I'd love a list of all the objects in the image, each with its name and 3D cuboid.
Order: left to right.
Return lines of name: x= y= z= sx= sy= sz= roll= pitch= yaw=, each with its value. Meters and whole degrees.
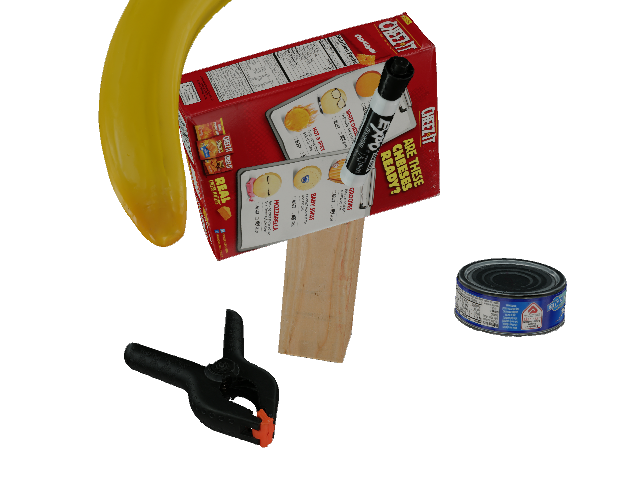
banana: x=-0.069 y=-0.087 z=0.516 sx=0.069 sy=0.197 sz=0.037 roll=13 pitch=-32 yaw=8
clamp: x=-0.084 y=0.120 z=0.965 sx=0.120 sy=0.039 sz=0.172 roll=-30 pitch=47 yaw=-31
cracker box: x=-0.009 y=-0.088 z=0.919 sx=0.213 sy=0.164 sz=0.072 roll=-17 pitch=45 yaw=-10
wood block: x=0.002 y=0.044 z=1.400 sx=0.090 sy=0.206 sz=0.090 roll=8 pitch=23 yaw=6
marker: x=0.036 y=-0.075 z=0.688 sx=0.020 sy=0.020 sz=0.121 roll=0 pitch=-32 yaw=-15
tuna can: x=0.148 y=0.043 z=0.830 sx=0.086 sy=0.034 sz=0.086 roll=0 pitch=19 yaw=0
